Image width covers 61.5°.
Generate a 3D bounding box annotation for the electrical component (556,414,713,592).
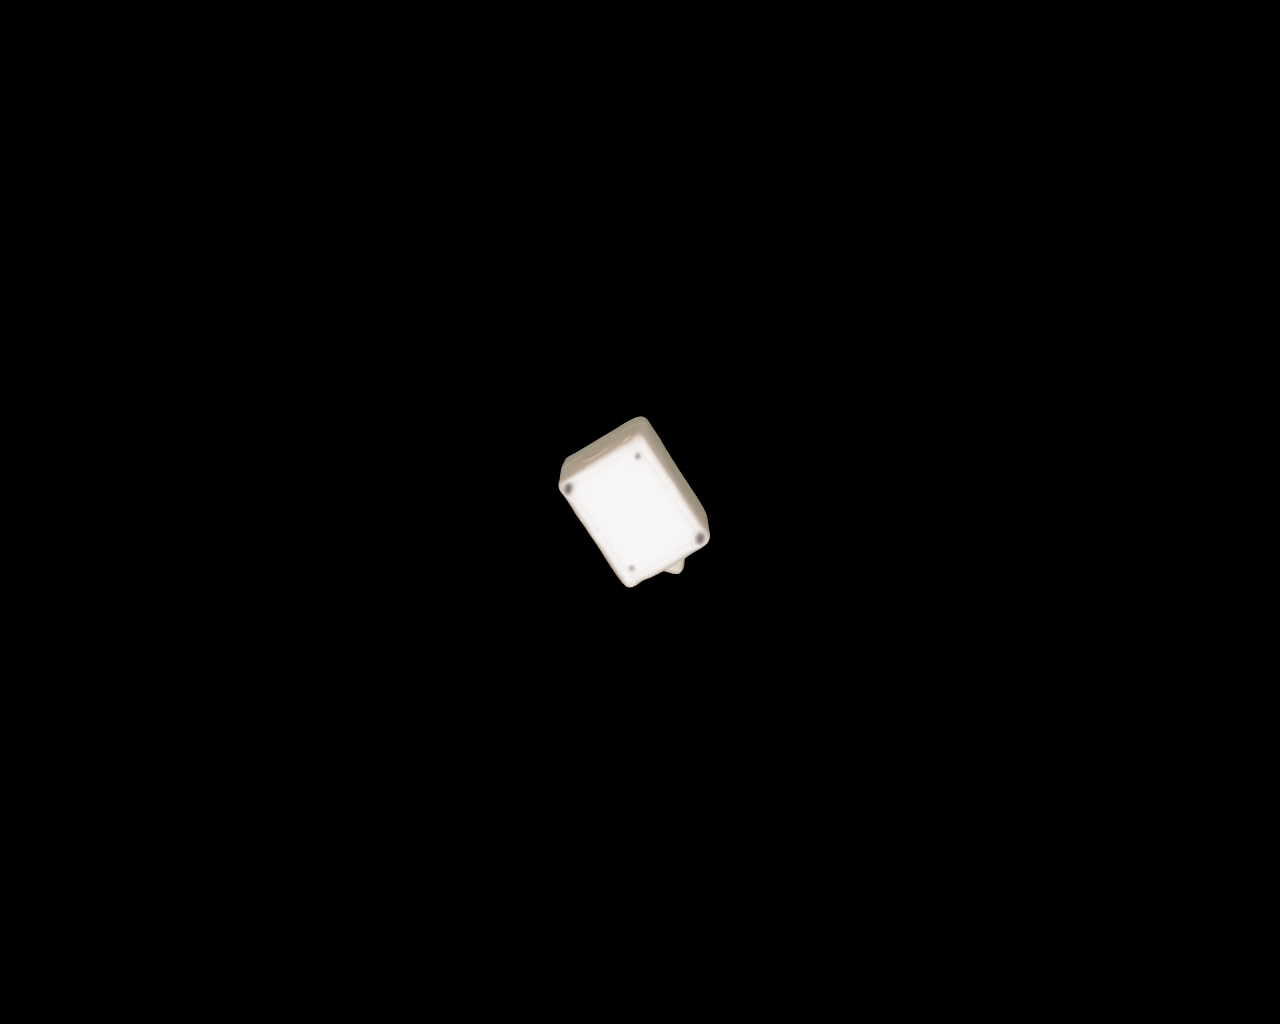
[{"bbox_3d":[0.001,-0.003,0.650,0.061,0.096,0.061,-30,16,9],"label":"electrical component"}]
